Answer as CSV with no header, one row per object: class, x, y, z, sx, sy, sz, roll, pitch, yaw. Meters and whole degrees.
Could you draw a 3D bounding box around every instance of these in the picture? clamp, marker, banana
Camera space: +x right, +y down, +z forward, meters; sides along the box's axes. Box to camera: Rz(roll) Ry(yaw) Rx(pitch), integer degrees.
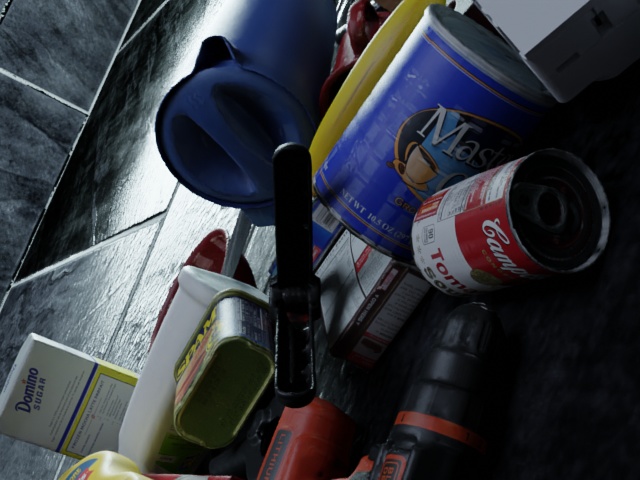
clamp,-0.032,0.137,0.810,0.172,0.039,0.120,-10,60,66
clamp,-0.017,0.029,0.735,0.210,0.036,0.164,99,172,-83
marker,0.048,-0.225,1.073,0.121,0.020,0.020,-27,41,58
banana,0.039,-0.105,0.766,0.198,0.037,0.069,-56,-13,20

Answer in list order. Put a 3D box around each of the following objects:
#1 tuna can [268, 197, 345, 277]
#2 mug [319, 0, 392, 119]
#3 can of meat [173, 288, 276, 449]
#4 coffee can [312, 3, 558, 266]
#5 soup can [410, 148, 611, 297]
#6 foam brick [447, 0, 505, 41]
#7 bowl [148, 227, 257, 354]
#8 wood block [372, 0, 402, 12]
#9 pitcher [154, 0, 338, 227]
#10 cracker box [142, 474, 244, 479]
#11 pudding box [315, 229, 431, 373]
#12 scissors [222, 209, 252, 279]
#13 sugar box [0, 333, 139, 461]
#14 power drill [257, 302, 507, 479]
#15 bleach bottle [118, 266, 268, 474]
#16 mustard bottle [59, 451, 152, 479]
tuna can,-0.006,0.001,0.868,0.086,0.034,0.086,-56,-3,-4
mug,0.046,-0.137,0.848,0.093,0.117,0.081,-11,40,21
can of meat,-0.074,0.102,0.837,0.102,0.057,0.084,-59,15,16
coffee can,0.074,-0.068,0.702,0.140,0.102,0.103,-55,22,23
soup can,0.105,-0.007,0.606,0.102,0.068,0.068,-22,45,61
foam brick,0.127,-0.171,0.772,0.078,0.051,0.053,-49,25,33
bowl,-0.108,0.070,1.044,0.162,0.055,0.162,-50,24,32
wood block,0.114,-0.285,0.887,0.206,0.090,0.090,-40,30,48
pitcher,-0.049,-0.137,0.940,0.149,0.145,0.242,-51,15,35
cracker box,-0.106,0.262,0.791,0.214,0.072,0.164,-21,47,60
pudding box,0.037,0.027,0.773,0.090,0.039,0.113,-58,19,22
scissors,-0.046,-0.040,1.013,0.016,0.096,0.202,106,164,-59
sugar box,-0.210,0.162,1.008,0.093,0.176,0.048,-65,20,-4
power drill,0.030,0.129,0.639,0.188,0.057,0.184,-20,44,63
bleach bottle,-0.129,0.152,0.934,0.068,0.102,0.251,36,100,44
mustard bottle,-0.168,0.211,0.811,0.096,0.058,0.192,-66,21,-10
